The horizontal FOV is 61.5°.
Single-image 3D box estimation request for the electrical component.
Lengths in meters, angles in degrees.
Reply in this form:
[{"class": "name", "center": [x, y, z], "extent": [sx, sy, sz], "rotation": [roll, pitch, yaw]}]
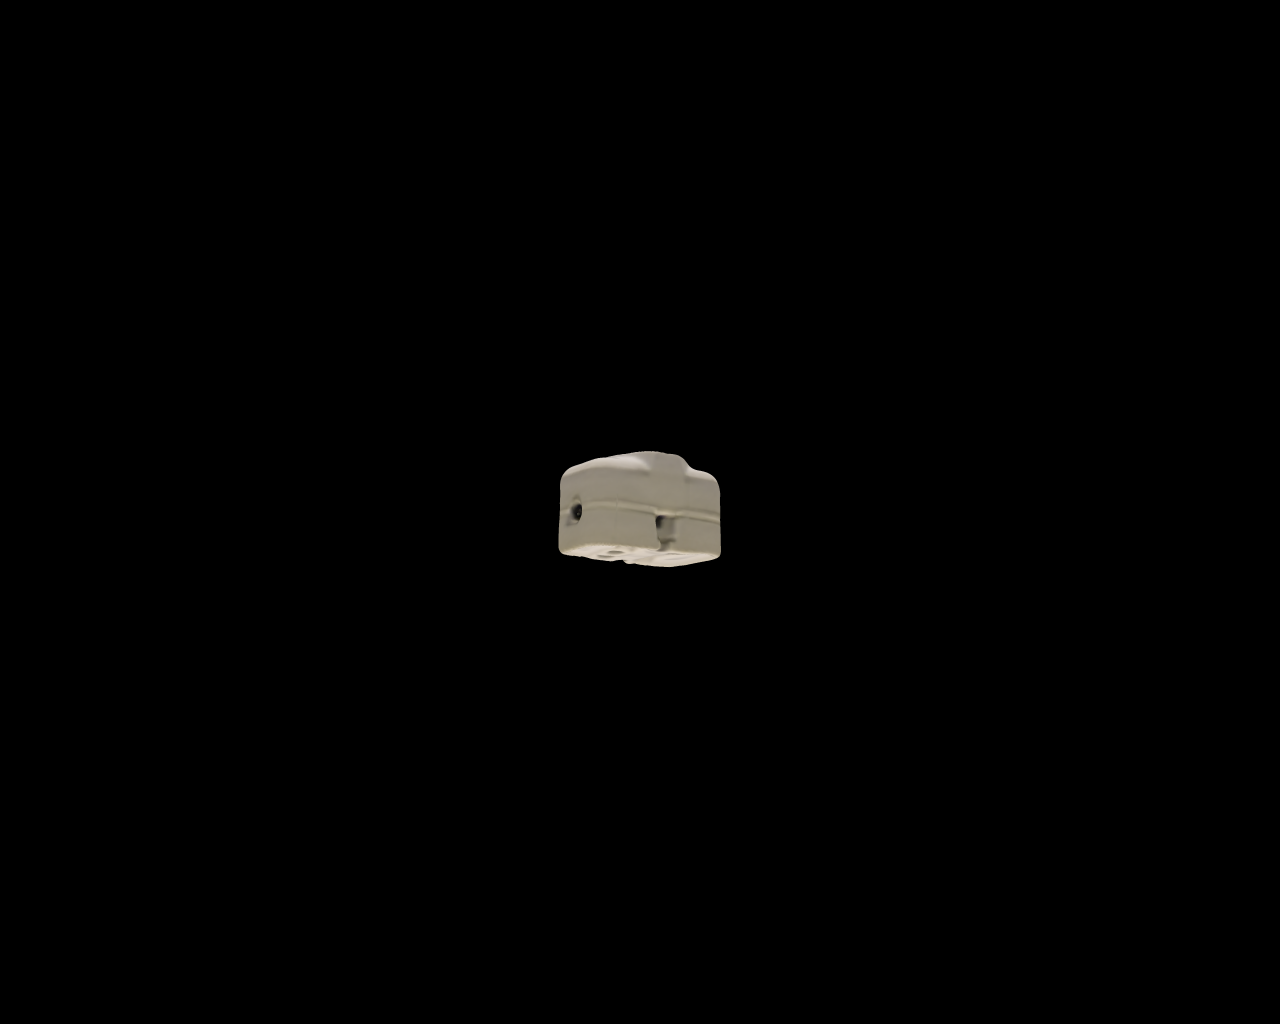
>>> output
[{"class": "electrical component", "center": [0.001, -0.003, 0.650], "extent": [0.095, 0.059, 0.053], "rotation": [8, -14, -35]}]
